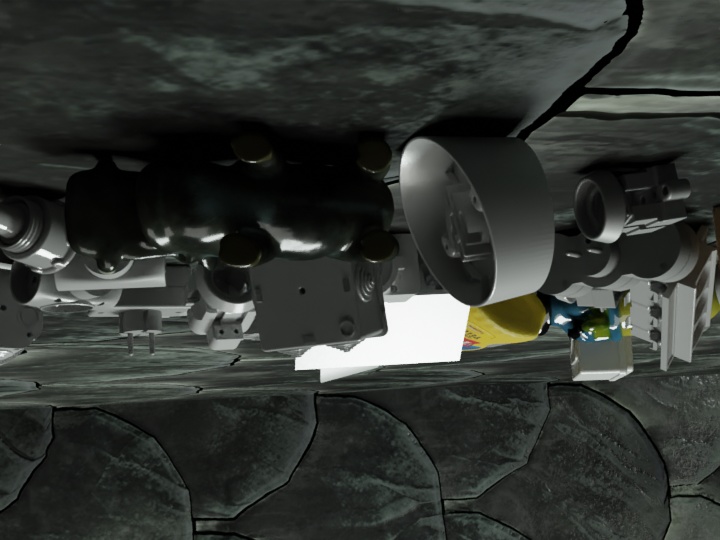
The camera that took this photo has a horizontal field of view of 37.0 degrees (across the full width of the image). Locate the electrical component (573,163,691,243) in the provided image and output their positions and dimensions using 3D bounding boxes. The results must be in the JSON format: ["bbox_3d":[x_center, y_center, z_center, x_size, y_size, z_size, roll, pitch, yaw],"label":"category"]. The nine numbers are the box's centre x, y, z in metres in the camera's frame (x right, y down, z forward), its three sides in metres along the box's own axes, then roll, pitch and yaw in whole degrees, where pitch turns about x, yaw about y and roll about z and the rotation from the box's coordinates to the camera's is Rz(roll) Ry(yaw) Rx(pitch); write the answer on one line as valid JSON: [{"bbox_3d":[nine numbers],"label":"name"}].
[{"bbox_3d":[0.174,-0.044,0.704,0.055,0.048,0.066,-8,172,-18],"label":"electrical component"}]

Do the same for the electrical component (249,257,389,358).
[{"bbox_3d":[-0.033,0.013,0.800,0.100,0.099,0.048,-8,-178,23],"label":"electrical component"}]

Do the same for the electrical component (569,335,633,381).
[{"bbox_3d":[0.255,0.062,1.153,0.056,0.108,0.108,-3,170,6],"label":"electrical component"}]

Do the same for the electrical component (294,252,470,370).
[{"bbox_3d":[0.015,0.032,0.954,0.150,0.061,0.089,-3,135,-8],"label":"electrical component"}]

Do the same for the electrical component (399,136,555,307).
[{"bbox_3d":[0.066,-0.029,0.607,0.064,0.099,0.099,-8,171,-15],"label":"electrical component"}]

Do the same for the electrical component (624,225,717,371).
[{"bbox_3d":[0.270,0.022,0.940,0.063,0.078,0.121,23,154,27],"label":"electrical component"}]

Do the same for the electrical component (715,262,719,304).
[{"bbox_3d":[0.360,0.008,0.928,0.099,0.099,0.064,0,176,-19],"label":"electrical component"}]

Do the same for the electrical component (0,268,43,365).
[{"bbox_3d":[-0.305,0.037,0.891,0.080,0.080,0.051,4,162,-39],"label":"electrical component"}]

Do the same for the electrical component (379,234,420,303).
[{"bbox_3d":[0.000,0.000,0.869,0.089,0.050,0.055,-3,171,-8],"label":"electrical component"}]

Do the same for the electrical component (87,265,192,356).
[{"bbox_3d":[-0.191,0.037,0.936,0.083,0.075,0.047,1,169,-25],"label":"electrical component"}]

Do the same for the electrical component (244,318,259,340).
[{"bbox_3d":[-0.100,0.033,0.987,0.081,0.063,0.042,3,169,-34],"label":"electrical component"}]

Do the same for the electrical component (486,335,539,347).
[{"bbox_3d":[0.147,0.050,1.180,0.061,0.061,0.096,2,168,-31],"label":"electrical component"}]

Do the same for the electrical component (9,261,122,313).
[{"bbox_3d":[-0.218,0.006,0.841,0.079,0.044,0.077,-12,167,39],"label":"electrical component"}]

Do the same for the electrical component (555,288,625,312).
[{"bbox_3d":[0.207,0.006,0.976,0.055,0.066,0.048,0,-152,32],"label":"electrical component"}]

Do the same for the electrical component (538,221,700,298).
[{"bbox_3d":[0.194,-0.012,0.870,0.138,0.052,0.074,-12,167,39],"label":"electrical component"}]

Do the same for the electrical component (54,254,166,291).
[{"bbox_3d":[-0.178,-0.011,0.760,0.077,0.043,0.079,-2,170,-9],"label":"electrical component"}]

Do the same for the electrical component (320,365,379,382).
[{"bbox_3d":[-0.015,0.056,1.046,0.064,0.099,0.099,-9,170,-4],"label":"electrical component"}]

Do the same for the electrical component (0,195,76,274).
[{"bbox_3d":[-0.207,-0.026,0.665,0.048,0.048,0.062,-8,162,25],"label":"electrical component"}]

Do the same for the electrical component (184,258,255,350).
[{"bbox_3d":[-0.111,0.018,0.884,0.058,0.078,0.057,-1,151,-24],"label":"electrical component"}]
